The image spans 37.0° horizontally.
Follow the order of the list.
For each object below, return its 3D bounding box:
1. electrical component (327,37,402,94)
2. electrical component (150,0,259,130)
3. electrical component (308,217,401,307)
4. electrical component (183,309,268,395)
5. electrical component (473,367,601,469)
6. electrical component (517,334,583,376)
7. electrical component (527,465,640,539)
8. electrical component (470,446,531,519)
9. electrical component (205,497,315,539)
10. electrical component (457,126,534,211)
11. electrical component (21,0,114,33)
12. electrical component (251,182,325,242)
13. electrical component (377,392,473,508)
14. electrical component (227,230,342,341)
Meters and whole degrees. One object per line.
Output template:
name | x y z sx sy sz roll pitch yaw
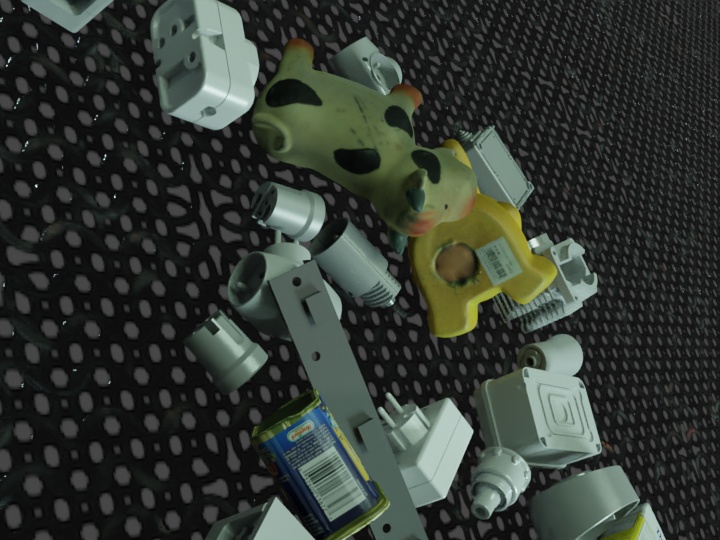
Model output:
electrical component | 0.016 -0.181 1.024 0.077 0.044 0.079 58 34 -7
electrical component | -0.118 -0.160 0.825 0.059 0.054 0.095 15 56 -48
electrical component | 0.000 0.000 0.880 0.081 0.043 0.043 46 37 -23
electrical component | -0.092 0.055 0.728 0.046 0.040 0.040 50 36 -8
electrical component | 0.163 0.138 0.987 0.113 0.057 0.078 15 56 -47
electrical component | 0.186 0.088 1.068 0.065 0.044 0.044 -4 70 -48
electrical component | 0.198 0.214 0.949 0.099 0.099 0.064 8 55 -50
electrical component | 0.113 0.182 0.904 0.048 0.048 0.062 55 42 -12
electrical component | -0.070 0.221 0.620 0.089 0.062 0.150 51 36 -16
electrical component | 0.120 -0.096 1.086 0.096 0.061 0.061 55 34 -9
electrical component | -0.203 -0.218 0.753 0.050 0.056 0.089 29 46 -39
electrical component | -0.057 -0.047 0.842 0.046 0.040 0.040 17 54 -39
electrical component | 0.040 0.130 0.840 0.075 0.047 0.083 53 35 -13
electrical component | -0.056 0.007 0.802 0.077 0.044 0.079 30 45 -38
